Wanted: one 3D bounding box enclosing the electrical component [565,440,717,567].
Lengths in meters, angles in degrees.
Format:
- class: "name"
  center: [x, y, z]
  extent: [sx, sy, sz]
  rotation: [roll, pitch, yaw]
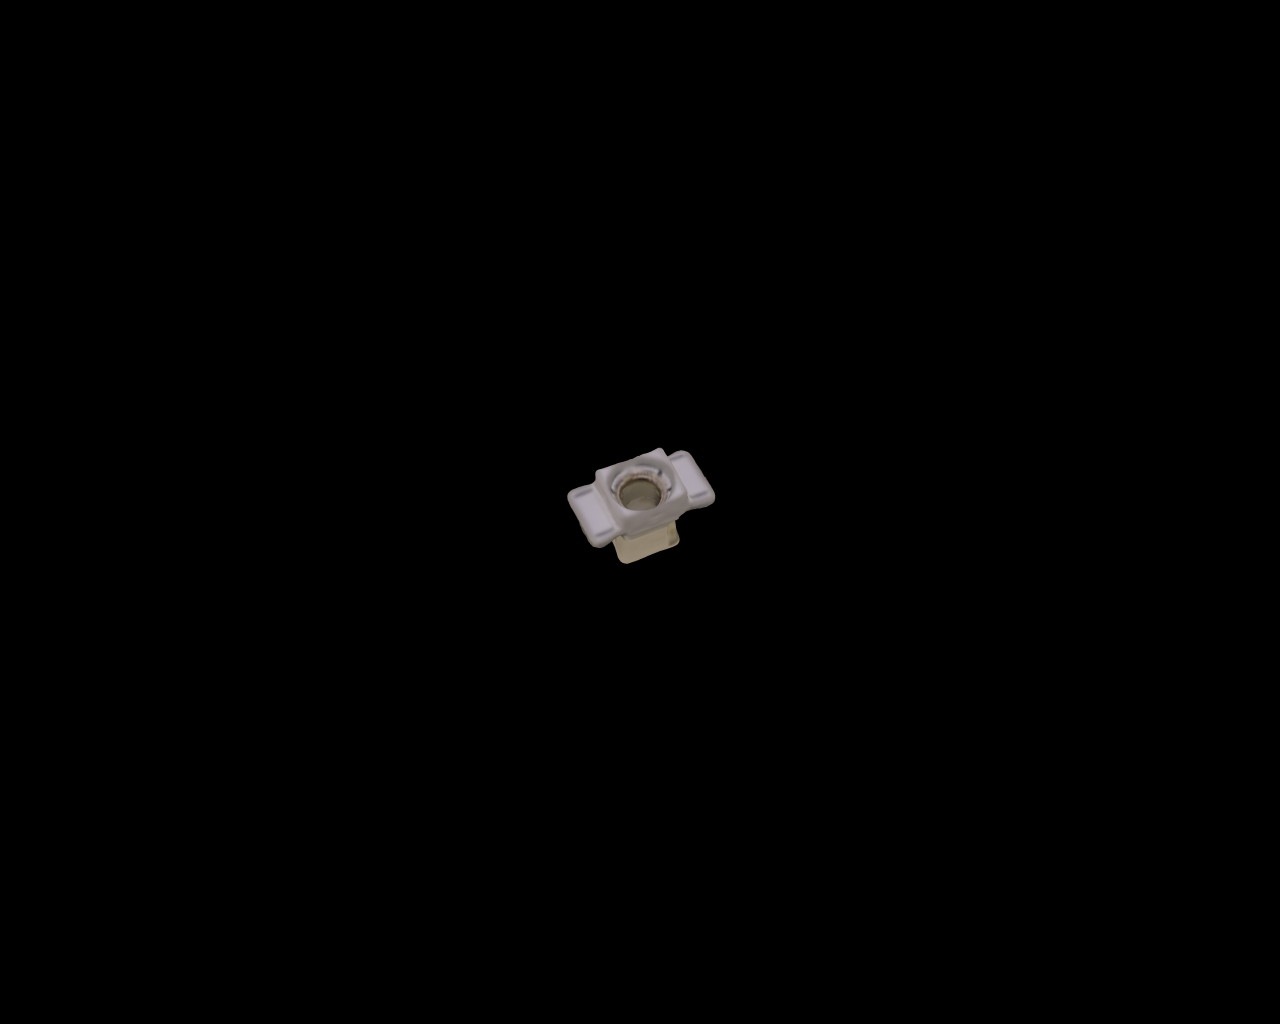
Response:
- class: "electrical component"
  center: [0.001, -0.003, 0.650]
  extent: [0.081, 0.042, 0.063]
  rotation: [-20, -31, -13]
